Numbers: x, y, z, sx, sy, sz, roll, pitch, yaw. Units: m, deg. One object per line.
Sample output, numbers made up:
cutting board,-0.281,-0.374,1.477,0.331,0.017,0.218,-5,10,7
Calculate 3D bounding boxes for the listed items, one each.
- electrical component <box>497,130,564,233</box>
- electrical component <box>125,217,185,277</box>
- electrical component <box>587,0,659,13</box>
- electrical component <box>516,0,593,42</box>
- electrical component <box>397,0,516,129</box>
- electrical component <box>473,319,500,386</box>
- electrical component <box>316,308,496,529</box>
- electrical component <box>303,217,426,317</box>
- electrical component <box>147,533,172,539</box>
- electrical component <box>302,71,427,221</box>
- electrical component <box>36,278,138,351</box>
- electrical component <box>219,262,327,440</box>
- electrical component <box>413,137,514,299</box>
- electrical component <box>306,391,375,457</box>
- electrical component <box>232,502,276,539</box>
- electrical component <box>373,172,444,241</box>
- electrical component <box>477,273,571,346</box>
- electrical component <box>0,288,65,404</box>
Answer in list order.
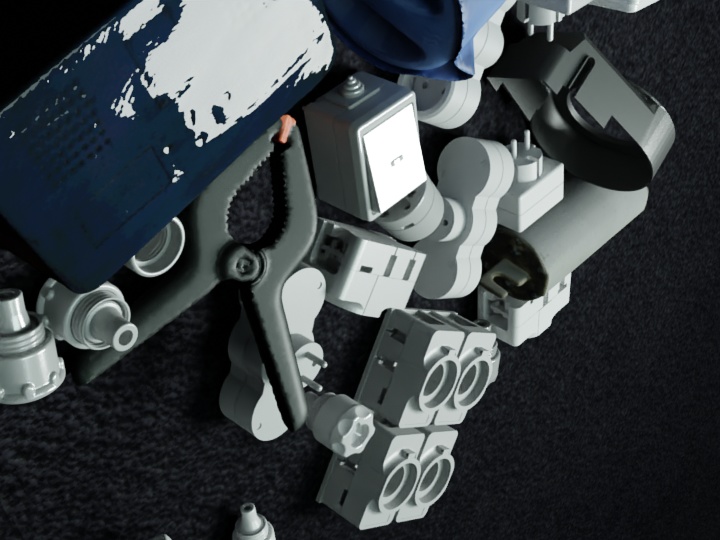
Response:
electrical component,0.141,-0.086,0.942,0.066,0.047,0.076,-37,137,-32
electrical component,-0.134,-0.022,0.640,0.040,0.046,0.040,-30,133,-37
electrical component,0.203,-0.255,0.859,0.109,0.109,0.056,-31,131,-36
electrical component,0.140,-0.213,0.827,0.047,0.083,0.075,-35,137,-33
electrical component,0.083,-0.173,0.809,0.074,0.052,0.138,7,106,-53
electrical component,0.111,0.077,1.014,0.043,0.043,0.062,-23,128,-42
electrical component,0.046,0.132,0.953,0.105,0.060,0.186,7,107,-53
electrical component,0.000,0.000,0.819,0.089,0.050,0.055,11,103,-54
electrical component,-0.150,0.232,0.751,0.062,0.096,0.061,-22,135,-4
electrical component,0.005,-0.092,0.757,0.062,0.061,0.096,-38,138,-31
electrical component,-0.156,0.027,0.632,0.048,0.062,0.048,-30,133,-37
electrical component,-0.052,0.062,0.774,0.052,0.074,0.138,-11,121,-48
electrical component,0.072,-0.042,0.880,0.074,0.052,0.138,-2,113,-51
electrical component,-0.022,0.118,0.858,0.043,0.062,0.043,-30,134,-37
electrical component,-0.086,0.212,0.863,0.035,0.035,0.061,-34,133,-34
electrical component,0.034,-0.053,0.825,0.055,0.055,0.047,-59,148,-6
electrical component,0.158,0.027,1.032,0.089,0.050,0.055,-36,138,-33
electrical component,-0.195,0.041,0.609,0.048,0.048,0.062,-26,124,-40
